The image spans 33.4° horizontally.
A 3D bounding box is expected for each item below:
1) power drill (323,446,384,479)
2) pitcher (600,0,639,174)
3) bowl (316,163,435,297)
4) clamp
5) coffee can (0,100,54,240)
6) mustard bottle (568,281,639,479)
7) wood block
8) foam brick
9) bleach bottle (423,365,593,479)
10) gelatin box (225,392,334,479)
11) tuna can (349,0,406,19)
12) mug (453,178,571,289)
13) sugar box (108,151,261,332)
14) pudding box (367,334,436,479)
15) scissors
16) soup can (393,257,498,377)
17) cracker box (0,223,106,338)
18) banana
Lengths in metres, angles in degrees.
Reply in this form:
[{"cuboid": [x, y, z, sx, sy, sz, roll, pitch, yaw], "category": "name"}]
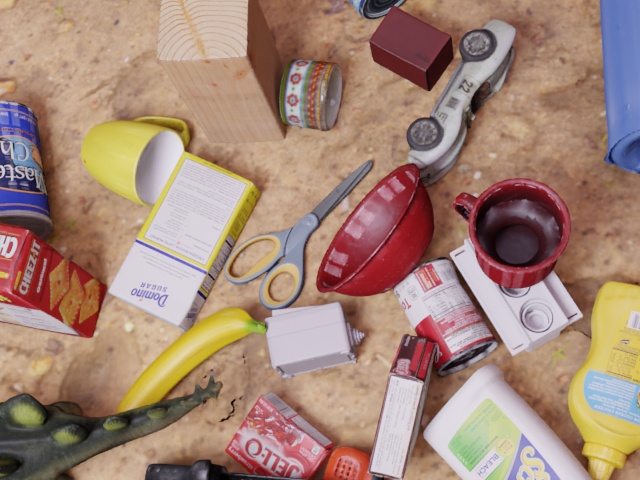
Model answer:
[{"cuboid": [0.070, 0.307, 1.016, 0.188, 0.057, 0.184, 15, 75, 13], "category": "power drill"}, {"cuboid": [0.360, -0.198, 1.091, 0.149, 0.145, 0.243, -4, 69, 9], "category": "pitcher"}, {"cuboid": [0.066, 0.002, 1.084, 0.055, 0.162, 0.162, 37, 80, -14], "category": "bowl"}, {"cuboid": [-0.095, 0.236, 1.028, 0.164, 0.210, 0.036, 18, 69, -32], "category": "clamp"}, {"cuboid": [-0.356, -0.069, 1.182, 0.103, 0.103, 0.140, -15, 70, 4], "category": "coffee can"}, {"cuboid": [0.294, 0.143, 1.032, 0.096, 0.058, 0.191, 18, 76, 8], "category": "mustard bottle"}, {"cuboid": [-0.097, -0.183, 1.122, 0.090, 0.206, 0.091, -1, 73, 9], "category": "wood block"}, {"cuboid": [0.101, -0.211, 1.181, 0.078, 0.051, 0.053, 33, 81, 17], "category": "foam brick"}, {"cuboid": [0.218, 0.238, 0.999, 0.251, 0.068, 0.103, 44, 104, 21], "category": "bleach bottle"}, {"cuboid": [-0.041, 0.208, 1.067, 0.089, 0.030, 0.073, 37, 105, 19], "category": "gelatin box"}, {"cuboid": [0.071, -0.288, 1.192, 0.086, 0.086, 0.034, -35, 73, -3], "category": "tuna can"}, {"cuboid": [0.178, -0.007, 1.018, 0.117, 0.081, 0.093, 29, 79, 16], "category": "mug"}, {"cuboid": [-0.145, 0.002, 1.157, 0.093, 0.048, 0.176, 24, 81, 16], "category": "sugar box"}, {"cuboid": [0.079, 0.159, 1.021, 0.039, 0.090, 0.113, 12, 111, 10], "category": "pudding box"}, {"cuboid": [-0.008, 0.001, 1.149, 0.201, 0.016, 0.096, -30, 72, -1], "category": "scissors"}, {"cuboid": [0.125, 0.077, 1.076, 0.068, 0.068, 0.102, -27, 70, 0], "category": "soup can"}, {"cuboid": [-0.333, 0.034, 1.086, 0.164, 0.213, 0.072, 10, 74, 12], "category": "cracker box"}, {"cuboid": [-0.141, 0.126, 1.106, 0.198, 0.069, 0.037, -38, 106, 10], "category": "banana"}]
